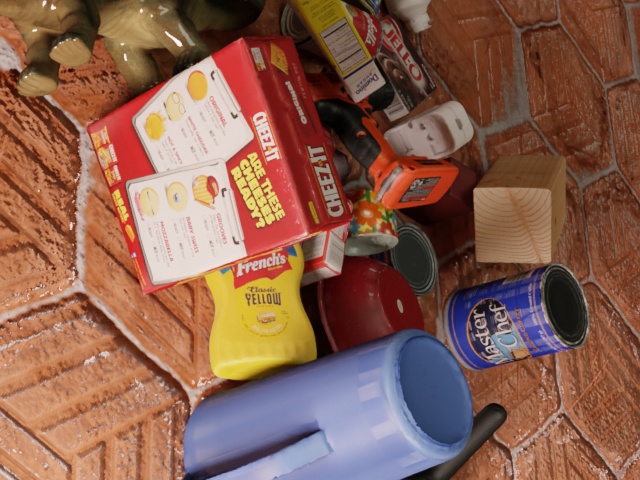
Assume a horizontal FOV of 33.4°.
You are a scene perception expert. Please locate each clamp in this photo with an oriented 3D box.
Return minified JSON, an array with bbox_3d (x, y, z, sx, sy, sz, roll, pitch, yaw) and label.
[{"bbox_3d":[0.105,0.252,1.082,0.209,0.165,0.036,-19,50,-43],"label":"clamp"}]

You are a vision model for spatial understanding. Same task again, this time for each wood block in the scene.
[{"bbox_3d":[0.251,-0.043,1.318,0.205,0.090,0.091,-41,130,-68],"label":"wood block"}]

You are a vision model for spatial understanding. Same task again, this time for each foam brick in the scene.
[{"bbox_3d":[0.141,-0.057,1.275,0.051,0.078,0.053,29,54,-39],"label":"foam brick"}]

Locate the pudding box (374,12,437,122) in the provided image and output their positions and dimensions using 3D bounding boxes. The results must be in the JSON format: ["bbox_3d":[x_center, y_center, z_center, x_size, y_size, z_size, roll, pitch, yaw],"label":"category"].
[{"bbox_3d":[0.088,-0.212,1.307,0.113,0.039,0.089,60,40,-12],"label":"pudding box"}]

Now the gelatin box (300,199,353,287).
[{"bbox_3d":[-0.007,0.001,1.089,0.030,0.073,0.089,37,49,-35],"label":"gelatin box"}]

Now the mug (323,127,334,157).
[{"bbox_3d":[-0.046,-0.100,1.086,0.081,0.093,0.117,23,22,-47],"label":"mug"}]

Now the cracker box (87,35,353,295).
[{"bbox_3d":[-0.090,-0.059,0.910,0.071,0.214,0.164,-18,88,-49],"label":"cracker box"}]

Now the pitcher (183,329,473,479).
[{"bbox_3d":[0.000,0.164,0.898,0.144,0.243,0.149,36,45,-29],"label":"pitcher"}]

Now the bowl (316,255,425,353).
[{"bbox_3d":[0.064,0.080,1.124,0.162,0.055,0.162,41,36,-39],"label":"bowl"}]

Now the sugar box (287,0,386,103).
[{"bbox_3d":[0.004,-0.228,1.088,0.176,0.048,0.093,48,10,-51],"label":"sugar box"}]

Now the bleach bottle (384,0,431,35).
[{"bbox_3d":[0.073,-0.377,1.342,0.102,0.068,0.251,-37,105,-48],"label":"bleach bottle"}]

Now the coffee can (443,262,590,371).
[{"bbox_3d":[0.232,0.093,1.266,0.102,0.141,0.103,21,60,-42],"label":"coffee can"}]

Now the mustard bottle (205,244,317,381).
[{"bbox_3d":[-0.061,0.034,1.010,0.096,0.058,0.191,-1,63,-14],"label":"mustard bottle"}]

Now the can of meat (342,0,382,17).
[{"bbox_3d":[0.034,-0.312,1.275,0.102,0.058,0.084,42,50,-28],"label":"can of meat"}]

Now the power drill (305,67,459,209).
[{"bbox_3d":[0.063,-0.117,1.172,0.184,0.057,0.188,-11,51,-48],"label":"power drill"}]

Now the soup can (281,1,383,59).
[{"bbox_3d":[0.013,-0.240,1.214,0.102,0.069,0.068,14,65,-44],"label":"soup can"}]

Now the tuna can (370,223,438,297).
[{"bbox_3d":[0.096,0.026,1.224,0.086,0.034,0.086,21,60,-42],"label":"tuna can"}]
